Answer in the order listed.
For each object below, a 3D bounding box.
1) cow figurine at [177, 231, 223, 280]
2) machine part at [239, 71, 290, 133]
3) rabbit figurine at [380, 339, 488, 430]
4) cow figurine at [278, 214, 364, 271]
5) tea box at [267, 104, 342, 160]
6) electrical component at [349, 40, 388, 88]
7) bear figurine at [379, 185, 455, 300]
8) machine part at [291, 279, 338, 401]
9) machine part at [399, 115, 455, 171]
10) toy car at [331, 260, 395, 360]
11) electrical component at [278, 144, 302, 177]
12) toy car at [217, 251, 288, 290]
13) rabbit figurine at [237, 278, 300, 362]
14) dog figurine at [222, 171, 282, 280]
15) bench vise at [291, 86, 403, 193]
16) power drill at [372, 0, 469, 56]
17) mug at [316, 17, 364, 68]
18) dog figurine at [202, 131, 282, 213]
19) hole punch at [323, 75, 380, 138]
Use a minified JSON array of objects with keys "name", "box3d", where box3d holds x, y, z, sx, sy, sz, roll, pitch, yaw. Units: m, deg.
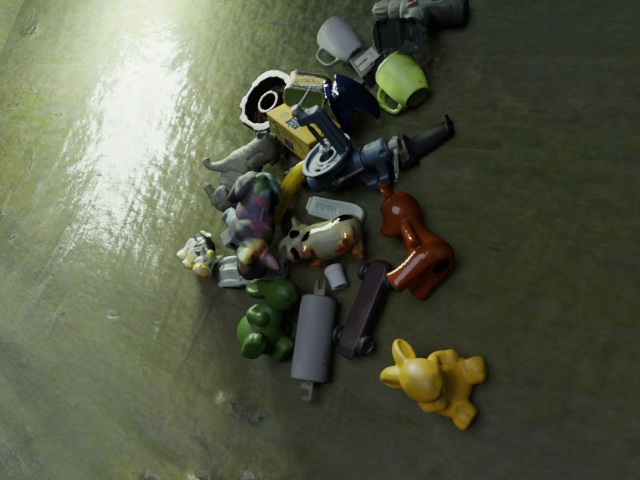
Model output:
[{"name":"cow figurine","box3d":[-0.280,0.035,1.296,0.098,0.068,0.167,-55,31,-3]},{"name":"machine part","box3d":[-0.121,-0.340,1.356,0.179,0.056,0.179,-13,66,30]},{"name":"rabbit figurine","box3d":[0.183,0.224,0.884,0.163,0.173,0.122,24,92,32]},{"name":"cow figurine","box3d":[-0.002,-0.003,1.124,0.195,0.085,0.127,-17,40,25]},{"name":"tea box","box3d":[-0.035,-0.252,1.237,0.098,0.068,0.170,-33,53,-22]},{"name":"electrical component","box3d":[0.103,-0.390,1.232,0.119,0.047,0.075,-34,57,17]},{"name":"bear figurine","box3d":[0.159,-0.003,1.014,0.132,0.120,0.196,-48,53,15]},{"name":"machine part","box3d":[-0.011,0.198,1.079,0.079,0.079,0.243,-3,71,33]},{"name":"machine part","box3d":[0.211,-0.201,1.100,0.139,0.039,0.084,-33,50,22]},{"name":"toy car","box3d":[0.091,0.135,1.049,0.089,0.053,0.202,14,79,44]},{"name":"electrical component","box3d":[-0.061,-0.187,1.268,0.078,0.045,0.102,-23,62,27]},{"name":"toy car","box3d":[-0.160,0.070,1.235,0.202,0.056,0.073,-8,70,31]},{"name":"rabbit figurine","box3d":[-0.094,0.148,1.131,0.170,0.121,0.159,-60,30,19]},{"name":"dog figurine","box3d":[-0.134,-0.024,1.142,0.191,0.108,0.219,-64,29,27]},{"name":"bench vise","box3d":[0.039,-0.186,1.077,0.224,0.240,0.129,-11,46,39]},{"name":"power drill","box3d":[0.185,-0.463,1.142,0.232,0.085,0.207,9,37,28]},{"name":"mug","box3d":[0.047,-0.455,1.272,0.109,0.080,0.107,-44,63,7]},{"name":"dog figurine","box3d":[-0.168,-0.150,1.264,0.191,0.121,0.172,-15,90,31]},{"name":"hole punch","box3d":[0.068,-0.302,1.168,0.092,0.115,0.142,-26,34,20]}]
